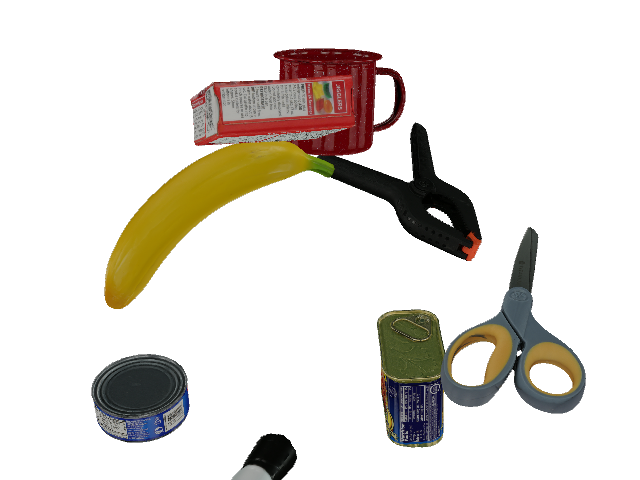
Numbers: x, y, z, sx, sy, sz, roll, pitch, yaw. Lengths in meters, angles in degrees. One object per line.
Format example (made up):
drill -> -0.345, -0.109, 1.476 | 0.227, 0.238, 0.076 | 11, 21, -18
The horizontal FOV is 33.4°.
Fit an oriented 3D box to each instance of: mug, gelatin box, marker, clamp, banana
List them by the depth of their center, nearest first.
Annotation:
marker -> -0.038, 0.111, 0.414 | 0.020, 0.020, 0.121 | 0, 22, 23
gelatin box -> -0.028, -0.070, 0.576 | 0.073, 0.030, 0.089 | -5, 3, -14
banana -> -0.087, -0.020, 0.769 | 0.198, 0.069, 0.037 | -31, 28, 7
mug -> 0.017, -0.121, 0.924 | 0.117, 0.081, 0.093 | -4, 17, -16
clamp -> 0.103, -0.054, 1.238 | 0.164, 0.036, 0.210 | -15, 52, -28

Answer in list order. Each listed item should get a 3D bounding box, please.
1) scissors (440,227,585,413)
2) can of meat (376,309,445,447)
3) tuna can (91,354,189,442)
scissors -> 0.146, 0.052, 0.705 | 0.096, 0.016, 0.201 | 19, 38, 24
can of meat -> 0.083, 0.127, 0.978 | 0.057, 0.084, 0.102 | -3, 32, 0
tuna can -> -0.162, 0.142, 0.964 | 0.086, 0.034, 0.086 | -1, 33, 1
